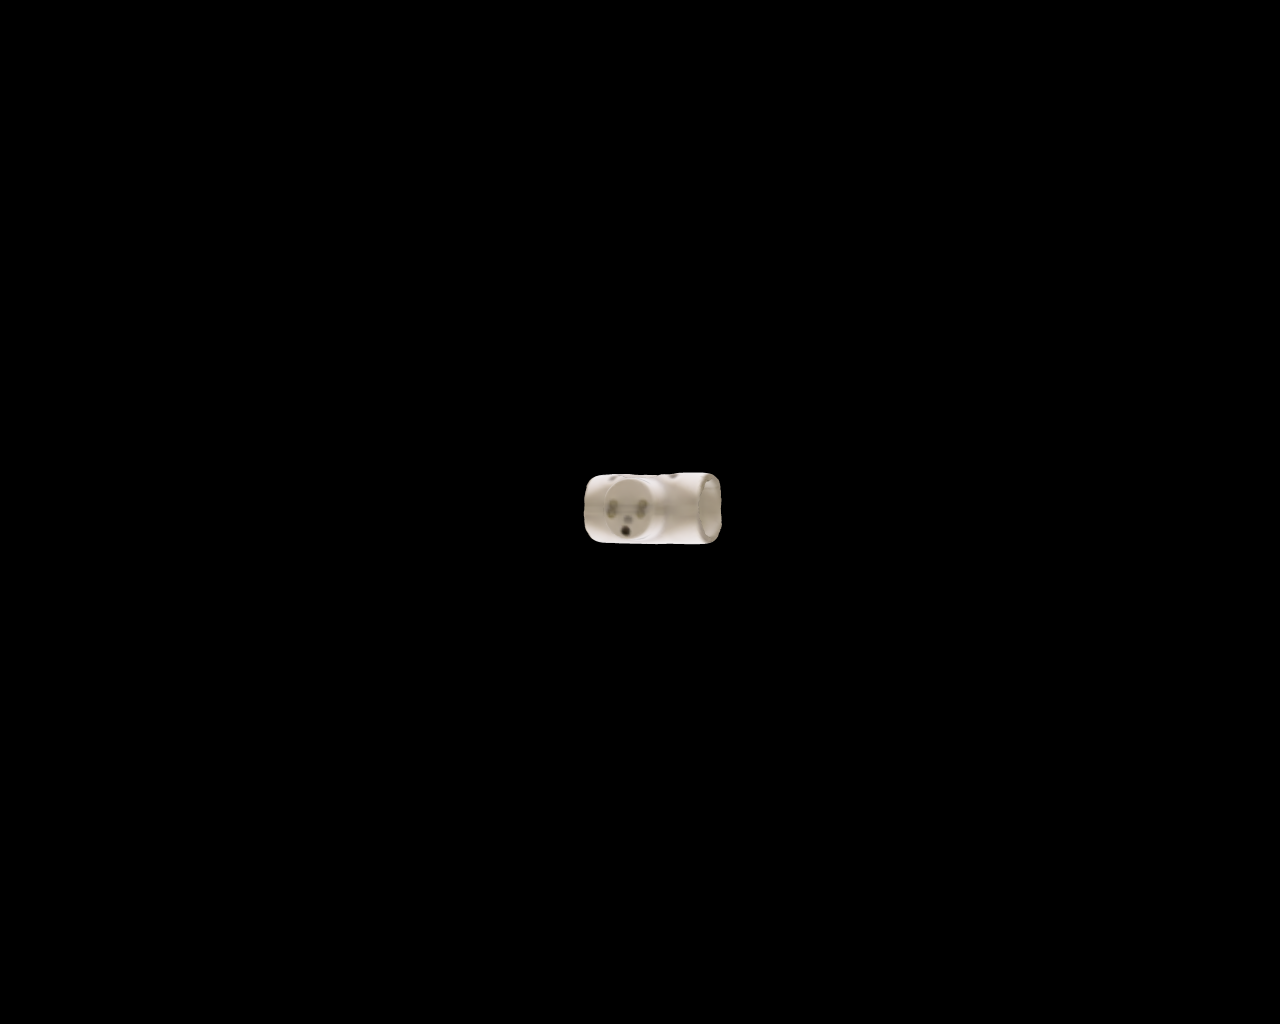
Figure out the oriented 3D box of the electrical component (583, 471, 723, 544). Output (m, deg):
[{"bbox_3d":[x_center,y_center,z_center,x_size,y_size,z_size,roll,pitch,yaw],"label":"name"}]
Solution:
[{"bbox_3d":[0.001,-0.003,0.650,0.077,0.044,0.079,0,0,25],"label":"electrical component"}]
